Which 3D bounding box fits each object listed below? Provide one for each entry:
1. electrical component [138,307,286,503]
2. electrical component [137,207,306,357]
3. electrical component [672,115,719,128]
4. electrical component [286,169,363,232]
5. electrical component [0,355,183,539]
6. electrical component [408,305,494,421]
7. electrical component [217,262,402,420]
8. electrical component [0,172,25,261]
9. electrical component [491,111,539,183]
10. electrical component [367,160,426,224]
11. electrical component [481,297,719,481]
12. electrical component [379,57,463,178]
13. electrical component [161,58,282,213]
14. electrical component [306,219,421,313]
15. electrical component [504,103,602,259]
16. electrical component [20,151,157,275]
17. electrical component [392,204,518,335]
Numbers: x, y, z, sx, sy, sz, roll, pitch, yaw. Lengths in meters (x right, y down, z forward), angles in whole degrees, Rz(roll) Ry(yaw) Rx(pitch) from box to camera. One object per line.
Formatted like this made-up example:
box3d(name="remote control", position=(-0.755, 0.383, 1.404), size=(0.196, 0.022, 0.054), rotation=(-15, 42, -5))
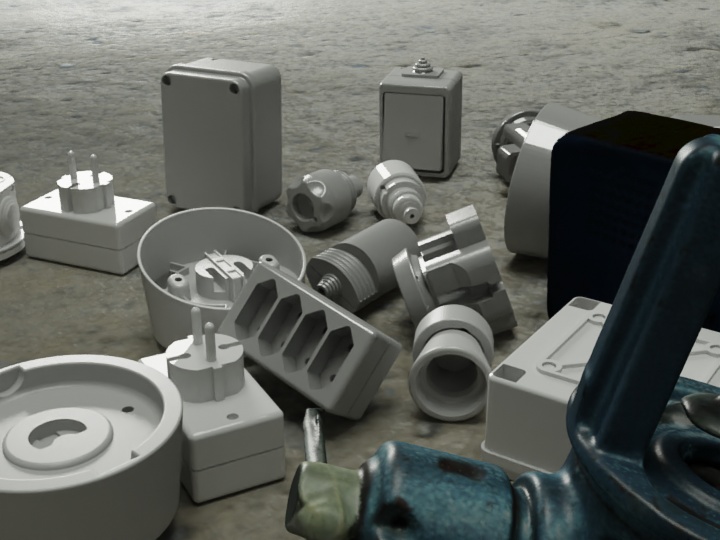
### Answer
box3d(name="electrical component", position=(-0.075, 0.056, 0.527), size=(0.047, 0.075, 0.083), rotation=(-12, 27, -25))
box3d(name="electrical component", position=(-0.081, 0.009, 0.644), size=(0.099, 0.064, 0.099), rotation=(0, 24, 0))
box3d(name="electrical component", position=(0.286, -0.073, 0.806), size=(0.113, 0.078, 0.057), rotation=(2, 22, 4))
box3d(name="electrical component", position=(-0.023, -0.055, 0.811), size=(0.043, 0.043, 0.062), rotation=(18, 29, 34))
box3d(name="electrical component", position=(-0.130, 0.089, 0.471), size=(0.108, 0.060, 0.108), rotation=(0, 25, 0))
box3d(name="electrical component", position=(0.050, 0.049, 0.580), size=(0.045, 0.045, 0.055), rotation=(3, 24, 6))
box3d(name="electrical component", position=(-0.019, 0.042, 0.586), size=(0.083, 0.047, 0.076), rotation=(31, 0, 28))
box3d(name="electrical component", position=(-0.279, -0.036, 0.758), size=(0.080, 0.051, 0.080), rotation=(0, 24, 0))
box3d(name="electrical component", position=(0.144, -0.098, 0.889), size=(0.078, 0.058, 0.057), rotation=(-8, 29, -16))
box3d(name="electrical component", position=(0.031, -0.055, 0.812), size=(0.040, 0.040, 0.078), rotation=(-4, 25, -10))
box3d(name="electrical component", position=(0.131, 0.067, 0.525), size=(0.109, 0.056, 0.109), rotation=(15, 29, 30))
box3d(name="electrical component", position=(0.051, -0.130, 0.911), size=(0.062, 0.096, 0.061), rotation=(6, 26, 15))
box3d(name="electrical component", position=(-0.107, -0.102, 0.830), size=(0.078, 0.113, 0.057), rotation=(11, 24, 22))
box3d(name="electrical component", position=(0.000, 0.000, 0.688), size=(0.043, 0.043, 0.081), rotation=(17, 30, 33))
box3d(name="electrical component", position=(0.147, -0.056, 0.740), size=(0.060, 0.108, 0.108), rotation=(18, 29, 22))
box3d(name="electrical component", position=(-0.190, -0.046, 0.750), size=(0.083, 0.075, 0.047), rotation=(10, 26, 21))
box3d(name="electrical component", position=(0.054, 0.008, 0.642), size=(0.057, 0.078, 0.058), rotation=(-21, 24, 5))
